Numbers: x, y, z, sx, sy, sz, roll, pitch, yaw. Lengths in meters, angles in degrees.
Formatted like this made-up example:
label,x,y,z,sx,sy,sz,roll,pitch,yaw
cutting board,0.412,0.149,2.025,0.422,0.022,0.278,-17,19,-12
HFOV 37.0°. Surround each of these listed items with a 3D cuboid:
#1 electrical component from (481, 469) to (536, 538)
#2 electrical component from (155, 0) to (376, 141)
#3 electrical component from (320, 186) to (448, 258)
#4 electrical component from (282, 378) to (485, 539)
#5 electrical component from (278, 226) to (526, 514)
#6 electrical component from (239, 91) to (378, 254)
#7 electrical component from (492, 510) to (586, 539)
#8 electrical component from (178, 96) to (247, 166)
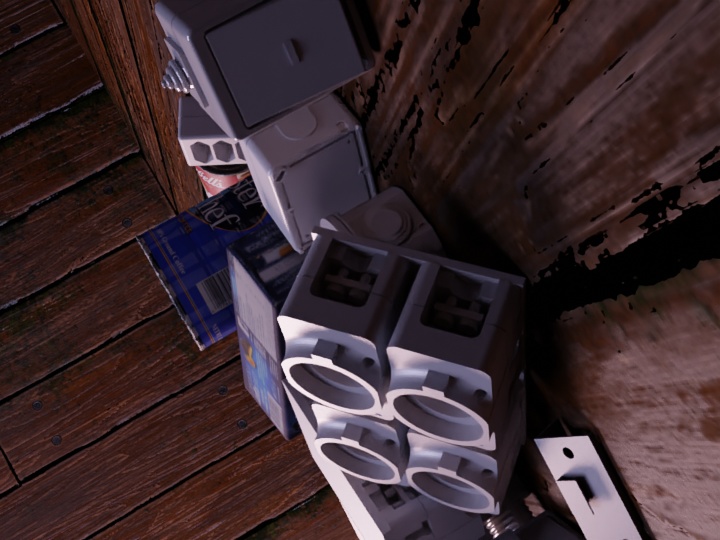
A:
label,x,y,z,sx,sy,sz,roll,pitch,yaw
electrical component,0.090,0.152,0.716,0.081,0.043,0.043,57,170,19
electrical component,-0.049,-0.107,0.511,0.061,0.096,0.061,47,164,52
electrical component,0.015,-0.004,0.619,0.080,0.051,0.080,57,170,16
electrical component,0.016,0.132,0.714,0.150,0.062,0.089,50,163,46
electrical component,0.028,0.064,0.569,0.105,0.060,0.186,14,152,17
electrical component,-0.032,-0.062,0.657,0.061,0.062,0.096,53,168,34
electrical component,0.117,0.192,0.642,0.061,0.062,0.096,63,170,-15
electrical component,-0.109,-0.129,0.863,0.047,0.066,0.076,86,-178,-68
